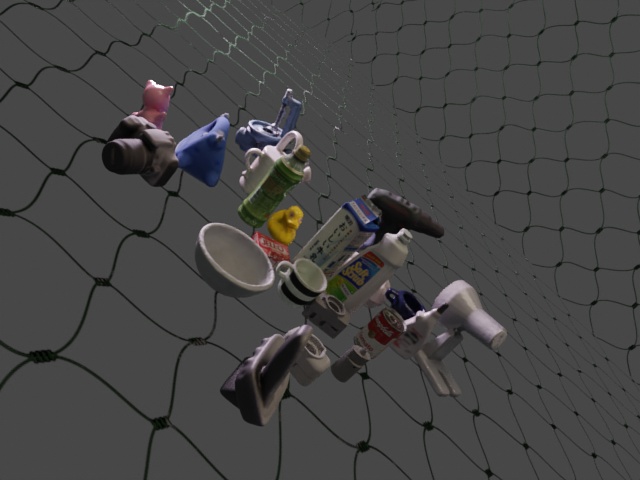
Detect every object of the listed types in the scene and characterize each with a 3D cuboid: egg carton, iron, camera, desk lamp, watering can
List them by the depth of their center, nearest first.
[{"bbox_3d":[-0.366,-0.184,1.137,0.143,0.100,0.137,48,25,11],"label":"camera"},{"bbox_3d":[-0.253,-0.234,1.338,0.119,0.141,0.258,33,26,-21],"label":"iron"},{"bbox_3d":[0.329,0.233,1.370,0.118,0.213,0.202,15,36,-46],"label":"desk lamp"},{"bbox_3d":[0.107,0.098,1.429,0.150,0.069,0.107,42,24,-1],"label":"egg carton"},{"bbox_3d":[-0.101,-0.187,1.429,0.173,0.193,0.100,7,42,-52],"label":"watering can"}]

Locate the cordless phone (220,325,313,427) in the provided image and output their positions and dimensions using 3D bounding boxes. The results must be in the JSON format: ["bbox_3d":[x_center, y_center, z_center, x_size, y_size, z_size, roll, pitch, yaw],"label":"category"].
[{"bbox_3d":[-0.056,0.188,0.895,0.094,0.185,0.148,41,24,-4],"label":"cordless phone"}]

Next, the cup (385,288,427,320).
[{"bbox_3d":[0.188,0.177,1.393,0.118,0.095,0.091,38,25,-11],"label":"cup"}]

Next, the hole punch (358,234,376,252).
[{"bbox_3d":[0.086,0.000,1.533,0.101,0.091,0.109,40,24,-7],"label":"hole punch"}]

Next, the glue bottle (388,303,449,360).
[{"bbox_3d":[0.233,0.201,1.326,0.078,0.173,0.037,40,24,-5],"label":"glue bottle"}]

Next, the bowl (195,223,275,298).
[{"bbox_3d":[-0.172,0.052,1.076,0.168,0.074,0.167,34,26,-19],"label":"bowl"}]

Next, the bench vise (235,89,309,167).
[{"bbox_3d":[-0.098,-0.288,1.567,0.208,0.219,0.121,34,25,-18],"label":"bench vise"}]

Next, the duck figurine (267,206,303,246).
[{"bbox_3d":[-0.075,-0.047,1.370,0.078,0.086,0.104,30,27,-27],"label":"duck figurine"}]

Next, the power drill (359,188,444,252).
[{"bbox_3d":[0.201,-0.028,1.609,0.230,0.208,0.076,40,24,-6],"label":"power drill"}]

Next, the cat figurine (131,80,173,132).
[{"bbox_3d":[-0.371,-0.299,1.294,0.067,0.117,0.127,21,32,-40],"label":"cat figurine"}]
